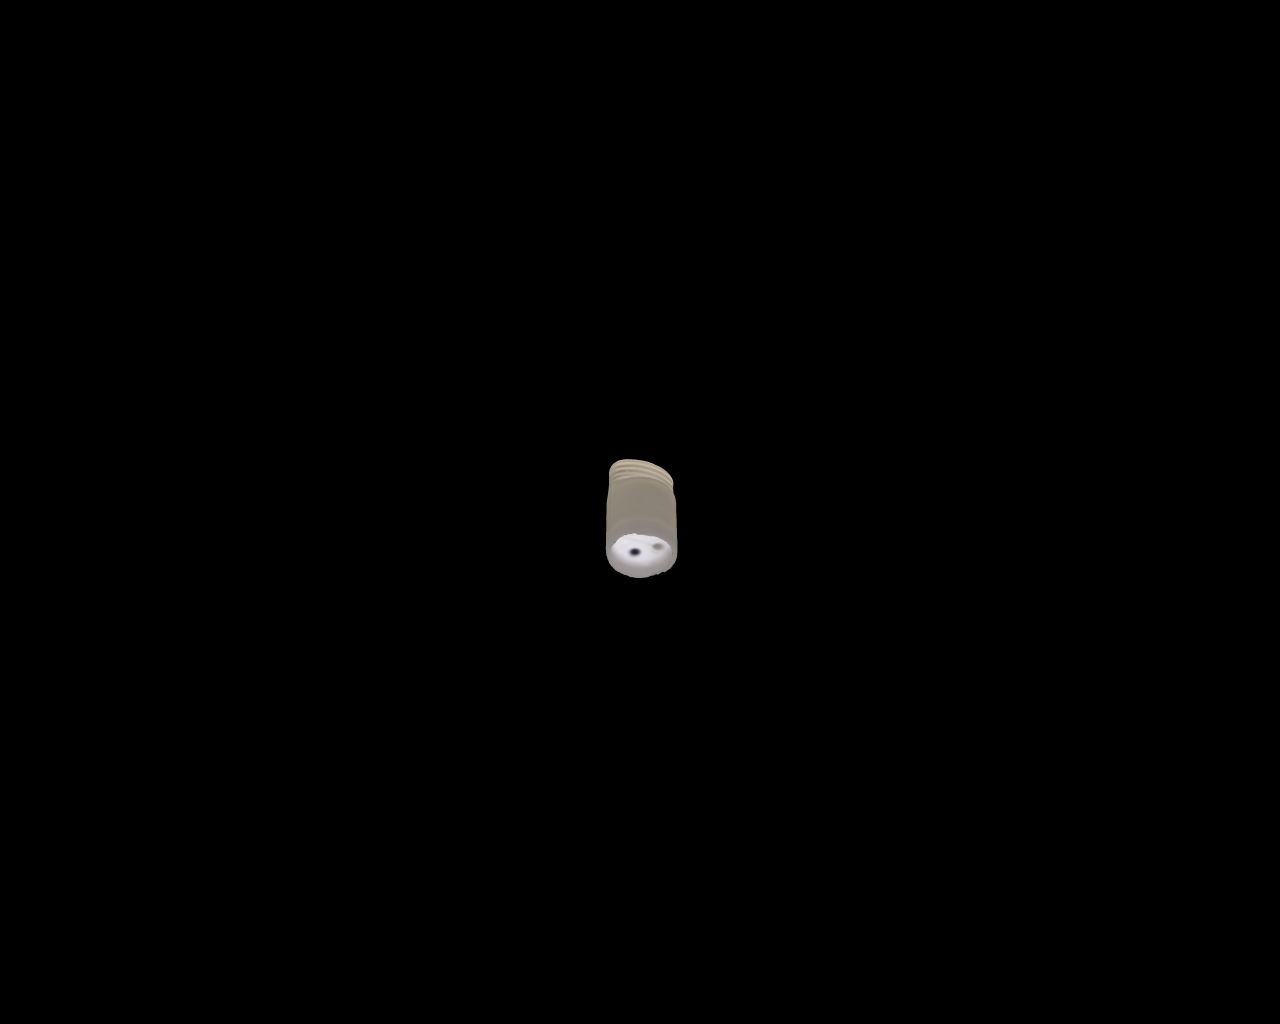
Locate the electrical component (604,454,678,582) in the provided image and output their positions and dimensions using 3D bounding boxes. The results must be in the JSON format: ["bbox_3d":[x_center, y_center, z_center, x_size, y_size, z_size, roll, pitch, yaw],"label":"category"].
[{"bbox_3d":[0.001,-0.003,0.650,0.043,0.081,0.043,0,-43,0],"label":"electrical component"}]
